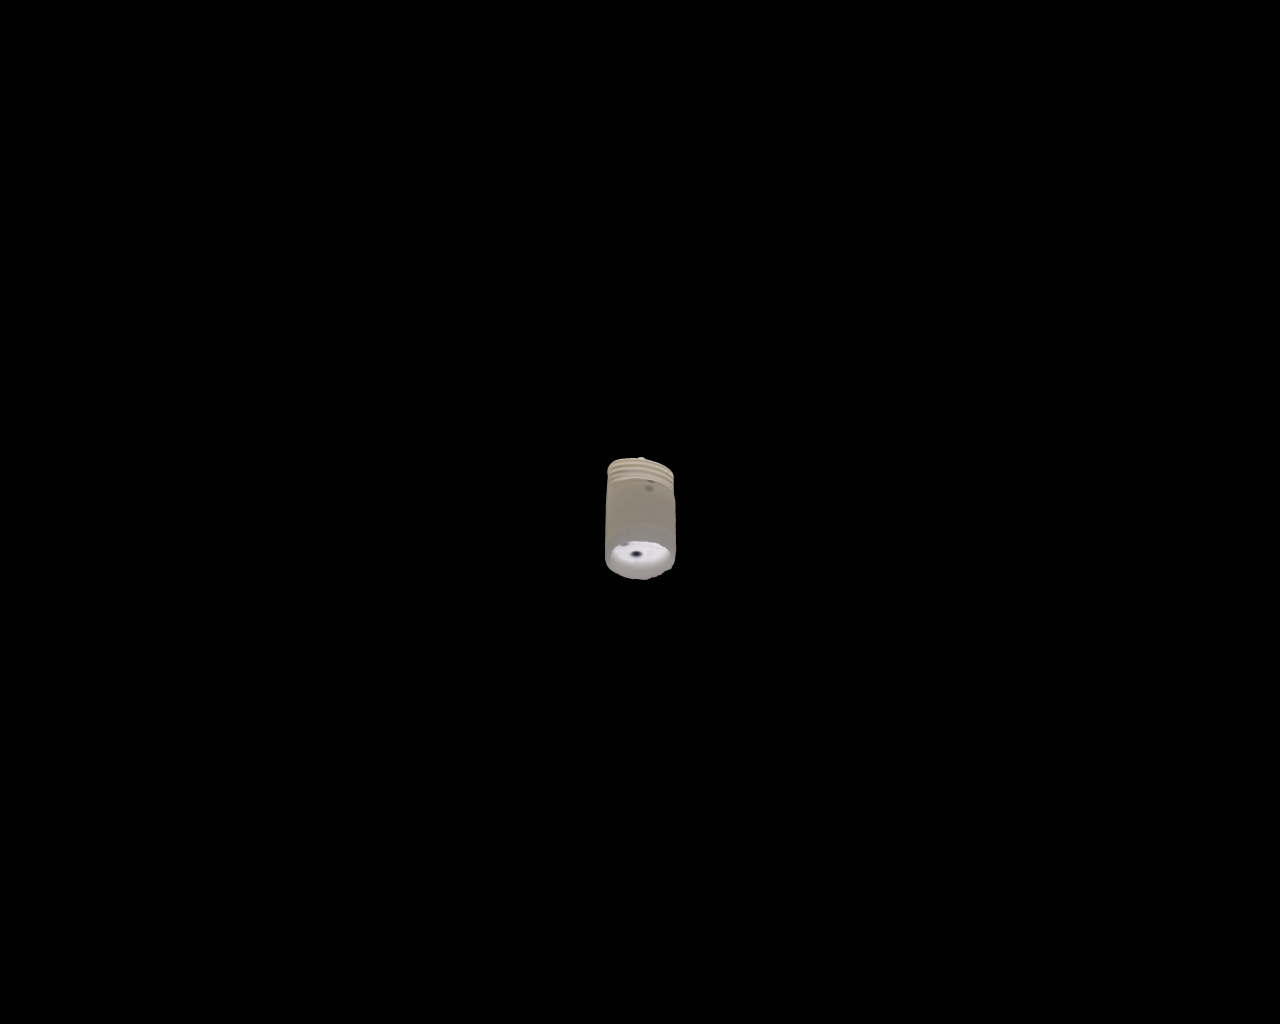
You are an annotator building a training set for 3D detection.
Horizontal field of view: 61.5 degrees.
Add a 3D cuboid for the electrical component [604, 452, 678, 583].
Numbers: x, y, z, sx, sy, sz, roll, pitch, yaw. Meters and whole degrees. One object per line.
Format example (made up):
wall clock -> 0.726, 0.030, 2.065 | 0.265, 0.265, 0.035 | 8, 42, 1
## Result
electrical component -> 0.001, -0.003, 0.650 | 0.043, 0.081, 0.043 | 0, -37, 0
